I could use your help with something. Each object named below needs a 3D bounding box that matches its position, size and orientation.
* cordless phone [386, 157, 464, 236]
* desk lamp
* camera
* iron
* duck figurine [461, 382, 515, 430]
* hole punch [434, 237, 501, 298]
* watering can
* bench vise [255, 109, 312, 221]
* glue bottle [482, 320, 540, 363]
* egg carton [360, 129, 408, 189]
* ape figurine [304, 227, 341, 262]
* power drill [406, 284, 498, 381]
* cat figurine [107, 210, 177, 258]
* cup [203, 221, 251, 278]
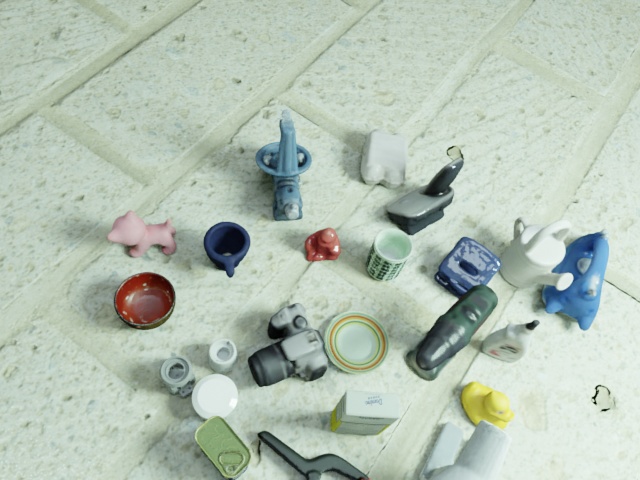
[{"bbox_3d":[0.233,-0.106,1.243,0.148,0.185,0.094,-33,70,-23],"label":"cordless phone"},{"bbox_3d":[0.236,0.390,0.948,0.118,0.213,0.203,29,61,9],"label":"desk lamp"},{"bbox_3d":[-0.068,0.204,1.072,0.137,0.101,0.143,-20,66,-19],"label":"camera"},{"bbox_3d":[0.575,0.056,1.230,0.118,0.141,0.258,26,60,7],"label":"iron"},{"bbox_3d":[0.322,0.308,1.081,0.078,0.086,0.104,-35,71,-24],"label":"duck figurine"},{"bbox_3d":[0.314,0.065,1.214,0.108,0.091,0.101,37,62,12],"label":"hole punch"},{"bbox_3d":[0.465,0.023,1.201,0.101,0.194,0.172,-36,71,-24],"label":"watering can"},{"bbox_3d":[-0.059,-0.154,1.206,0.122,0.220,0.207,-22,66,-19],"label":"bench vise"},{"bbox_3d":[0.379,0.189,1.107,0.078,0.173,0.037,16,60,1],"label":"glue bottle"},{"bbox_3d":[0.151,-0.192,1.346,0.107,0.069,0.150,10,60,-3],"label":"egg carton"},{"bbox_3d":[0.011,0.004,1.201,0.077,0.092,0.076,34,62,11],"label":"ape figurine"},{"bbox_3d":[0.234,0.186,1.066,0.075,0.208,0.230,41,63,15],"label":"power drill"},{"bbox_3d":[-0.355,-0.019,1.143,0.128,0.118,0.067,-9,62,-13],"label":"cat figurine"},{"bbox_3d":[-0.185,0.034,1.153,0.092,0.095,0.117,-6,62,-12],"label":"cup"}]
